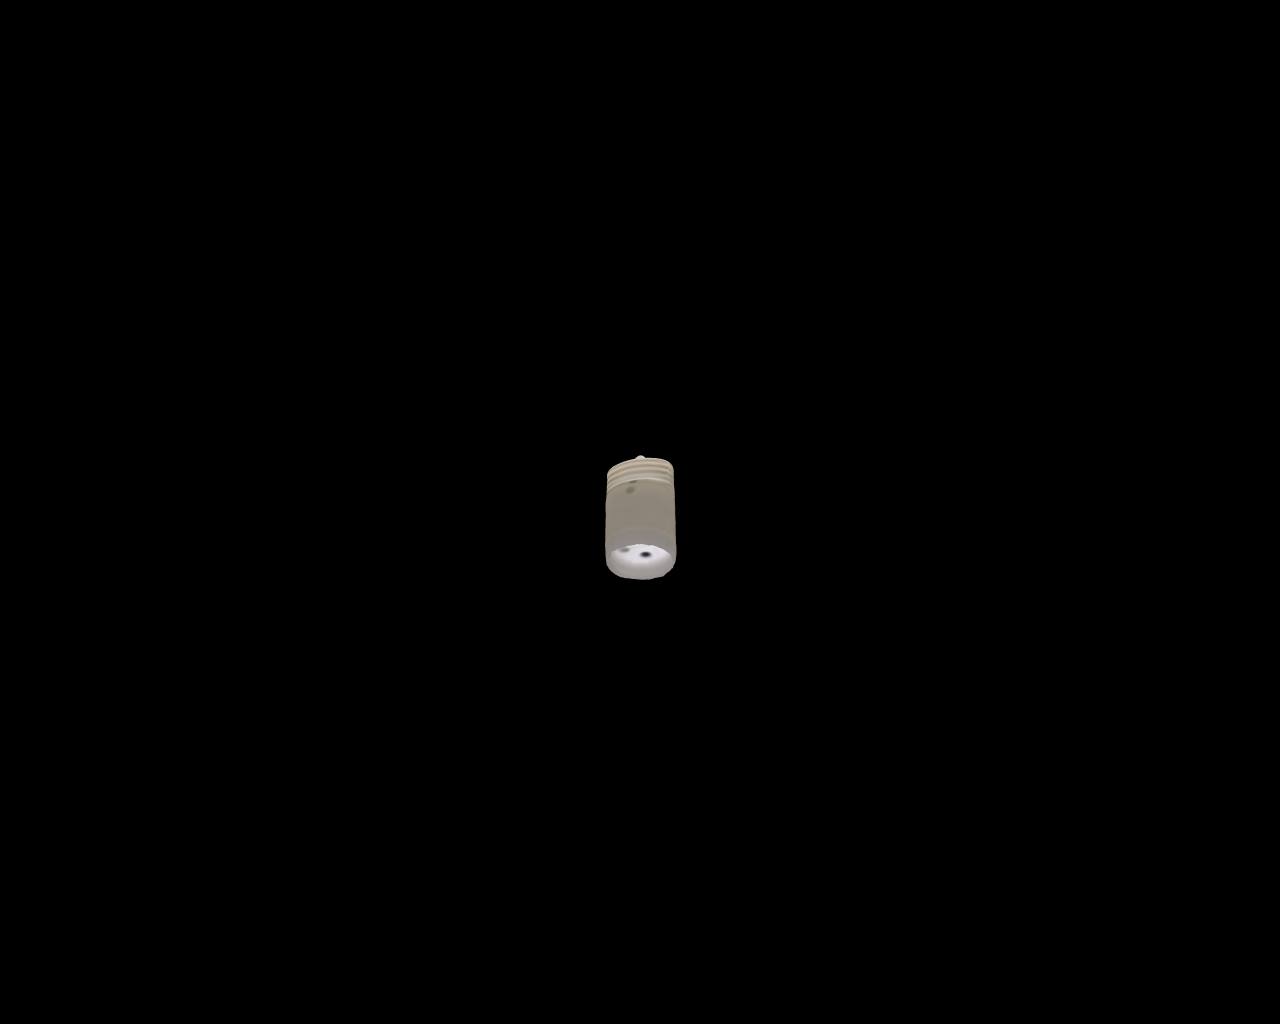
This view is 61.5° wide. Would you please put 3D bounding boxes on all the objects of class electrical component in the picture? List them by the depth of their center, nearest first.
[{"bbox_3d":[0.001,-0.003,0.650,0.043,0.081,0.043,0,-35,0],"label":"electrical component"}]
